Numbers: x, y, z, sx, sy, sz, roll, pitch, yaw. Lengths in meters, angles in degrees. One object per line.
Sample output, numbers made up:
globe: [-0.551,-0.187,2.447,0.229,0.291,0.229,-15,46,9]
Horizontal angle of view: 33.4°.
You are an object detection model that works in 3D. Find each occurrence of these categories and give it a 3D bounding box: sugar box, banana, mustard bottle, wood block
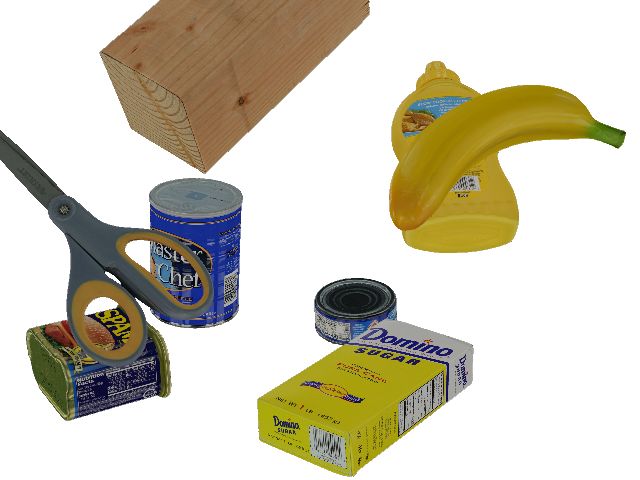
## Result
sugar box: [0.040,0.121,0.866,0.093,0.048,0.175,15,30,35]
banana: [0.105,-0.061,0.665,0.197,0.037,0.070,-22,45,-30]
mustard bottle: [0.111,-0.082,0.930,0.096,0.191,0.058,-4,-34,0]
wood block: [-0.061,-0.165,0.849,0.090,0.206,0.091,32,-25,27]

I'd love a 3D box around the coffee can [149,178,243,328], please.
coffee can: [-0.140,0.013,1.197,0.103,0.140,0.103,3,24,-2]

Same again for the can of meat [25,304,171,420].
can of meat: [-0.179,0.096,0.854,0.083,0.057,0.102,-13,24,-29]

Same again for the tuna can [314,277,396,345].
tuna can: [0.036,0.072,1.095,0.086,0.034,0.086,-2,27,1]

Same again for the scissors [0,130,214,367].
scissors: [-0.160,0.002,0.650,0.202,0.096,0.016,29,-16,9]
